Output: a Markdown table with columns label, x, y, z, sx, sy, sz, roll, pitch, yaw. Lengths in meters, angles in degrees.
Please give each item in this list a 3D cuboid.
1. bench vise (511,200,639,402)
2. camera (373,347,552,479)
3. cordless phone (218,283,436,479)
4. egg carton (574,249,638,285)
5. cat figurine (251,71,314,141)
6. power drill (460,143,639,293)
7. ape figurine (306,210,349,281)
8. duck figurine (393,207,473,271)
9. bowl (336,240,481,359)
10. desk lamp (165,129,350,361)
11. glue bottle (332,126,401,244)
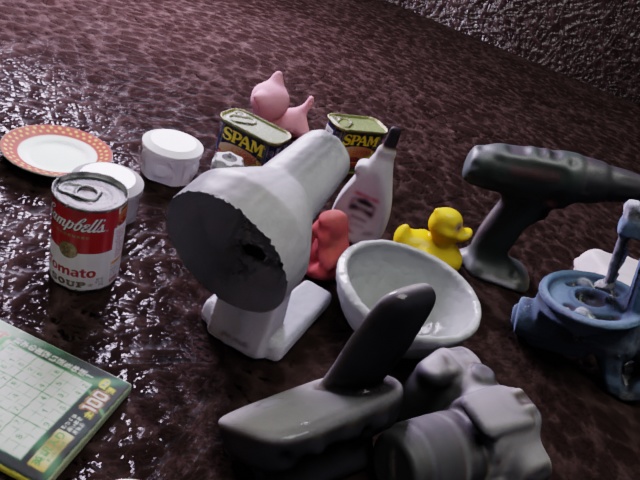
| label | x | y | z | sx | sy | sz | roll | pitch | yaw |
| --- | --- | --- | --- | --- | --- | --- | --- | --- | --- |
| bench vise | 0.361 | 0.067 | 0.669 | 0.207 | 0.220 | 0.121 | 18 | 33 | -4 |
| camera | 0.112 | 0.164 | 0.500 | 0.137 | 0.101 | 0.142 | -2 | 39 | -31 |
| cordless phone | 0.009 | 0.107 | 0.450 | 0.148 | 0.185 | 0.094 | -12 | 45 | -40 |
| egg carton | 0.437 | 0.076 | 0.836 | 0.107 | 0.069 | 0.150 | 12 | 34 | -13 |
| cat figurine | -0.066 | -0.217 | 0.945 | 0.128 | 0.118 | 0.067 | -4 | 40 | -33 |
| power drill | 0.291 | -0.034 | 0.788 | 0.229 | 0.208 | 0.075 | 20 | 33 | -1 |
| ape figurine | 0.006 | 0.002 | 0.687 | 0.076 | 0.092 | 0.077 | 9 | 34 | -17 |
| duck figurine | 0.159 | -0.007 | 0.791 | 0.104 | 0.086 | 0.077 | 17 | 33 | -5 |
| bowl | 0.089 | 0.077 | 0.640 | 0.167 | 0.075 | 0.167 | 14 | 33 | -9 |
| desk lamp | -0.049 | 0.008 | 0.537 | 0.117 | 0.213 | 0.204 | 29 | 34 | 13 |
| glue bottle | 0.069 | -0.072 | 0.755 | 0.078 | 0.173 | 0.037 | 21 | 33 | 2 |
